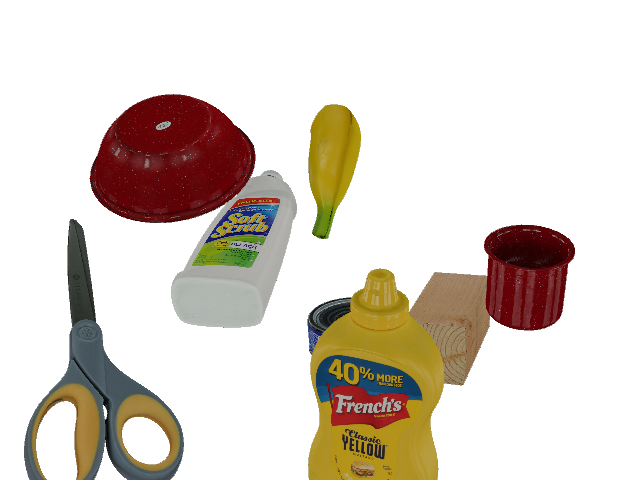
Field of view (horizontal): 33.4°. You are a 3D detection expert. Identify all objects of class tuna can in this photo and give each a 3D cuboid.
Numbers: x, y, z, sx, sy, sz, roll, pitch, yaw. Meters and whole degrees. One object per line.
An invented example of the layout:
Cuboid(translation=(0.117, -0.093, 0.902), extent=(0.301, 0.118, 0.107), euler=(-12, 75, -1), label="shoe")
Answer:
Cuboid(translation=(0.030, 0.086, 1.024), extent=(0.086, 0.034, 0.086), euler=(-4, 21, 1), label="tuna can")

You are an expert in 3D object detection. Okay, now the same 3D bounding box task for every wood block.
Cuboid(translation=(0.187, 0.124, 1.556), extent=(0.091, 0.090, 0.205), euler=(4, 19, 17), label="wood block")

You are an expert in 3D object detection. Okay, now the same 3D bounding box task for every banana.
Cuboid(translation=(0.006, -0.073, 0.840), extent=(0.037, 0.070, 0.197), euler=(24, 24, -8), label="banana")

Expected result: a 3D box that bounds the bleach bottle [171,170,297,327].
Cuboid(translation=(-0.087, -0.004, 1.210), extent=(0.102, 0.068, 0.250), euler=(3, 35, 9), label="bleach bottle")

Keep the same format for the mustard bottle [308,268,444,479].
Cuboid(translation=(0.040, 0.108, 0.773), extent=(0.096, 0.192, 0.058), euler=(11, 28, 20), label="mustard bottle")

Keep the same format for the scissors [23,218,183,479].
Cuboid(translation=(-0.122, 0.068, 0.636), extent=(0.096, 0.201, 0.016), euler=(13, -45, -10), label="scissors")

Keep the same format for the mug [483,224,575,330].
Cuboid(translation=(0.215, 0.035, 1.133), extent=(0.093, 0.081, 0.117), euler=(-6, 31, -7), label="mug")

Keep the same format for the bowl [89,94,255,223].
Cuboid(translation=(-0.145, -0.090, 1.014), extent=(0.162, 0.055, 0.162), euler=(-4, 45, 3), label="bowl")
